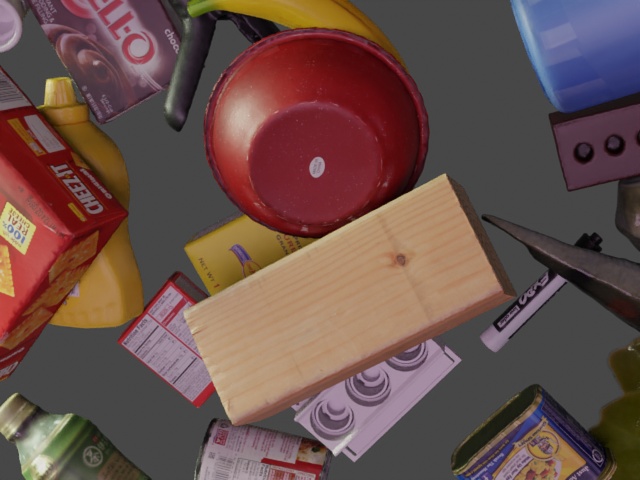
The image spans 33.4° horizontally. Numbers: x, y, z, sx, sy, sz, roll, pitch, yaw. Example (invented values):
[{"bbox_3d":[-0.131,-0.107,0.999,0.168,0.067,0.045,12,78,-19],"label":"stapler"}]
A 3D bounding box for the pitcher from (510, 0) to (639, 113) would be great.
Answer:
[{"bbox_3d":[0.248,-0.175,0.685,0.243,0.145,0.149,-20,119,18],"label":"pitcher"}]

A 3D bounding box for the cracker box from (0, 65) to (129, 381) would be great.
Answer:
[{"bbox_3d":[-0.263,-0.003,0.802,0.164,0.072,0.214,48,122,9],"label":"cracker box"}]

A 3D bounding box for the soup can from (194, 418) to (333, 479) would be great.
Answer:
[{"bbox_3d":[-0.046,0.189,0.870,0.102,0.068,0.068,12,107,5],"label":"soup can"}]

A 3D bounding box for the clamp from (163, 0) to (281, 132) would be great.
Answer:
[{"bbox_3d":[-0.079,-0.163,0.772,0.120,0.039,0.171,-25,96,-24],"label":"clamp"}]

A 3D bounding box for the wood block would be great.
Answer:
[{"bbox_3d":[0.023,0.045,0.751,0.206,0.090,0.091,-27,79,13],"label":"wood block"}]

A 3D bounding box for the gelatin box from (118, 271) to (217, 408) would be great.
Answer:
[{"bbox_3d":[-0.107,0.081,0.869,0.089,0.030,0.073,41,108,-4],"label":"gelatin box"}]

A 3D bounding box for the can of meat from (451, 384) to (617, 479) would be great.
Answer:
[{"bbox_3d":[0.166,0.176,0.843,0.084,0.057,0.102,44,106,-3],"label":"can of meat"}]

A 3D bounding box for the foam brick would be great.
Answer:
[{"bbox_3d":[0.209,-0.072,0.770,0.078,0.051,0.053,-14,103,11],"label":"foam brick"}]

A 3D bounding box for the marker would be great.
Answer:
[{"bbox_3d":[0.172,0.040,0.823,0.020,0.020,0.121,42,107,-5],"label":"marker"}]

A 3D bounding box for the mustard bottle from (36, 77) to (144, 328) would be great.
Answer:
[{"bbox_3d":[-0.192,-0.030,0.833,0.096,0.058,0.192,4,106,28],"label":"mustard bottle"}]

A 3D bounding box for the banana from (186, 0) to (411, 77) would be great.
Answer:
[{"bbox_3d":[0.006,-0.141,0.760,0.197,0.037,0.070,29,136,-19],"label":"banana"}]

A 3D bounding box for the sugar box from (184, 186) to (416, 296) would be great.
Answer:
[{"bbox_3d":[-0.006,0.001,0.824,0.176,0.048,0.093,-27,101,15],"label":"sugar box"}]

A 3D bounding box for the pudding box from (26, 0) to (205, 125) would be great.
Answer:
[{"bbox_3d":[-0.153,-0.158,0.803,0.090,0.039,0.113,-27,101,13],"label":"pudding box"}]

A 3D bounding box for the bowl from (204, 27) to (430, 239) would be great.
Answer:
[{"bbox_3d":[-0.003,-0.062,0.739,0.162,0.055,0.162,1,117,1],"label":"bowl"}]
